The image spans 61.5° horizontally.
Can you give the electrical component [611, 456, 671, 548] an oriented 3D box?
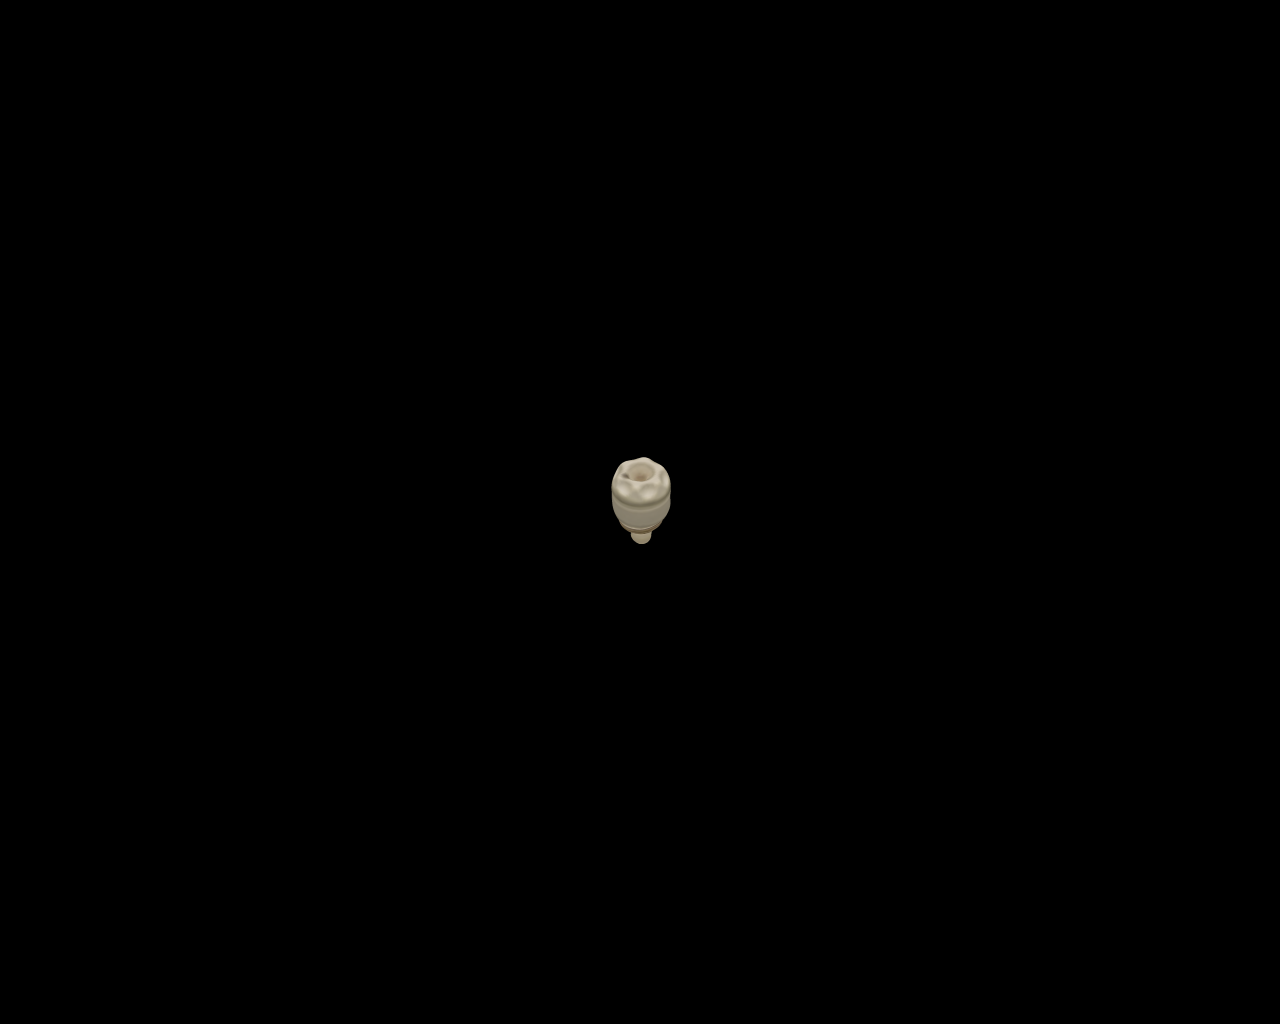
[{"bbox_3d":[0.001,-0.003,0.650,0.035,0.035,0.061,0,-45,0],"label":"electrical component"}]
